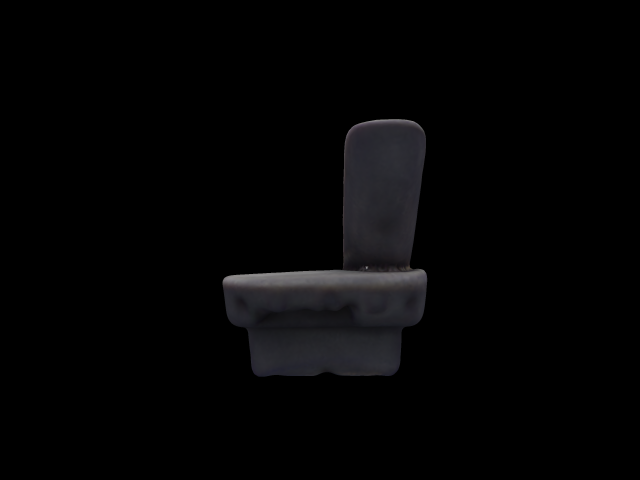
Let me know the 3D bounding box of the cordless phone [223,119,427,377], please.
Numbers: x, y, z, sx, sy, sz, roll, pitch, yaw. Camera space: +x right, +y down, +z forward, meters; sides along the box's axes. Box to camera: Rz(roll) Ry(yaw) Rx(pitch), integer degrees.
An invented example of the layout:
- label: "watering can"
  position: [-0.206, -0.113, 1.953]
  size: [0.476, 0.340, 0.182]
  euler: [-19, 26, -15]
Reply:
- label: "cordless phone"
  position: [0.004, 0.001, 0.400]
  size: [0.147, 0.185, 0.094]
  euler: [-4, 33, -5]
